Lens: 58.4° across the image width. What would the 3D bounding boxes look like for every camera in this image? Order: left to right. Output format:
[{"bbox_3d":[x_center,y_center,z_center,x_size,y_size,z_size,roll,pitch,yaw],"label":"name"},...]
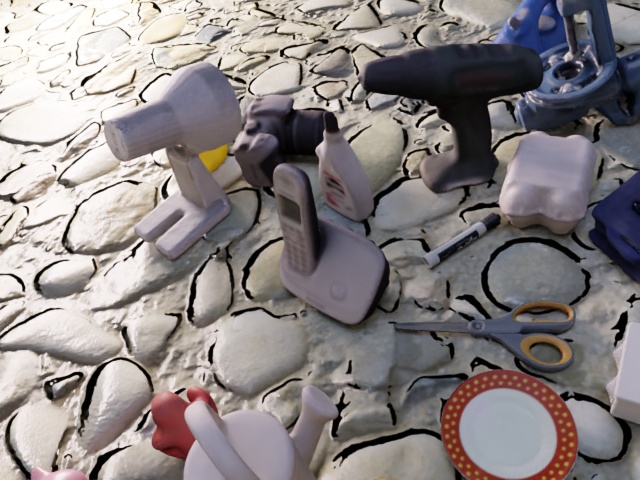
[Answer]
[{"bbox_3d":[-0.049,-0.164,0.890,0.136,0.101,0.143,6,51,19],"label":"camera"}]

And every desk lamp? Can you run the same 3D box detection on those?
[{"bbox_3d":[-0.198,-0.117,0.810,0.117,0.214,0.203,27,61,33],"label":"desk lamp"}]

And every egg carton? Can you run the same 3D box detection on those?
[{"bbox_3d":[0.297,-0.079,0.747,0.107,0.069,0.150,11,53,23],"label":"egg carton"}]

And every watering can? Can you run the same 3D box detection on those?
[{"bbox_3d":[-0.063,0.199,0.511,0.100,0.194,0.173,21,57,29],"label":"watering can"}]

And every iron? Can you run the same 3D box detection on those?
[{"bbox_3d":[0.353,-0.348,0.919,0.118,0.142,0.259,24,59,31],"label":"iron"}]

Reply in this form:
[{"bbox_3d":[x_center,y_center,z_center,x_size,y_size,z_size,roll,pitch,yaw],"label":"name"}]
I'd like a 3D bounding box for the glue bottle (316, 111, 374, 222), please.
[{"bbox_3d":[0.026,-0.102,0.766,0.077,0.173,0.037,28,61,33],"label":"glue bottle"}]

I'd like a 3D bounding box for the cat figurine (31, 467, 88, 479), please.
[{"bbox_3d":[-0.236,0.276,0.540,0.067,0.118,0.127,-21,48,-4],"label":"cat figurine"}]

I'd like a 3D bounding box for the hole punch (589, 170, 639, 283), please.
[{"bbox_3d":[0.381,-0.020,0.658,0.101,0.091,0.108,-26,48,-8],"label":"hole punch"}]

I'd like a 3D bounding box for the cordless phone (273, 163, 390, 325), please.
[{"bbox_3d":[0.006,0.002,0.672,0.147,0.185,0.094,25,60,31],"label":"cordless phone"}]

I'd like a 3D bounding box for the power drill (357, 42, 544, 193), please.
[{"bbox_3d":[0.174,-0.166,0.760,0.229,0.209,0.075,-14,48,2],"label":"power drill"}]

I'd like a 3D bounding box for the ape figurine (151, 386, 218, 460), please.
[{"bbox_3d":[-0.149,0.190,0.610,0.078,0.092,0.076,-36,50,-17],"label":"ape figurine"}]

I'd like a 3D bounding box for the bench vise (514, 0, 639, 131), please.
[{"bbox_3d":[0.375,-0.259,0.783,0.207,0.220,0.121,-21,48,-4],"label":"bench vise"}]

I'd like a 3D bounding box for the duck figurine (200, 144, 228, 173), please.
[{"bbox_3d":[-0.199,-0.169,0.943,0.077,0.086,0.104,1,50,15],"label":"duck figurine"}]
